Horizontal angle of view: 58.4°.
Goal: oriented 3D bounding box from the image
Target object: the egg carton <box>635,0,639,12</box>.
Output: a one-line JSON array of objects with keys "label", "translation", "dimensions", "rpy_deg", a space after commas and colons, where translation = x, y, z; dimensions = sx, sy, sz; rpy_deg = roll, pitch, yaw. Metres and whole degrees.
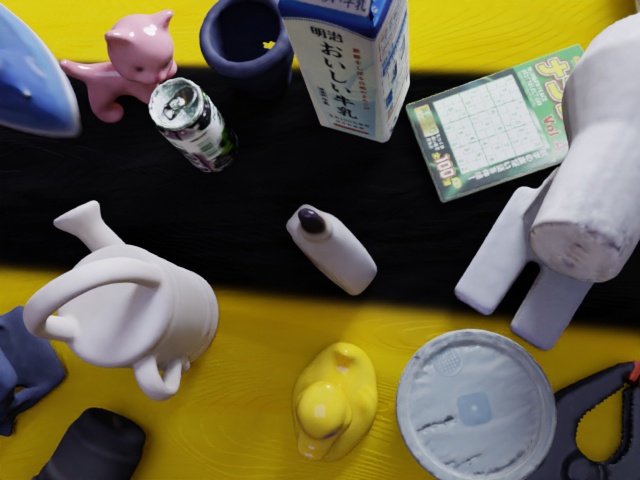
[{"label": "egg carton", "translation": [0.344, -0.233, 0.525], "dimensions": [0.107, 0.069, 0.150], "rpy_deg": [-15, 74, 6]}]

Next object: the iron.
[{"label": "iron", "translation": [-0.372, -0.208, 0.602], "dimensions": [0.258, 0.141, 0.119], "rpy_deg": [37, 85, 16]}]

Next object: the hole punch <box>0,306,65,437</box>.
[{"label": "hole punch", "translation": [-0.317, 0.123, 0.538], "dimensions": [0.101, 0.091, 0.108], "rpy_deg": [-40, 73, -1]}]

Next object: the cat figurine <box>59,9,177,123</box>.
[{"label": "cat figurine", "translation": [-0.196, -0.181, 0.578], "dimensions": [0.127, 0.118, 0.067], "rpy_deg": [-12, 74, 7]}]

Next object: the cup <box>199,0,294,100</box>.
[{"label": "cup", "translation": [-0.050, -0.189, 0.567], "dimensions": [0.117, 0.095, 0.091], "rpy_deg": [-29, 73, 2]}]

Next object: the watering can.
[{"label": "watering can", "translation": [-0.169, 0.050, 0.477], "dimensions": [0.172, 0.194, 0.101], "rpy_deg": [39, 85, 16]}]

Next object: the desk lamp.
[{"label": "desk lamp", "translation": [0.201, -0.030, 0.424], "dimensions": [0.117, 0.214, 0.203], "rpy_deg": [31, 83, 16]}]

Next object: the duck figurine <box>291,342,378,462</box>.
[{"label": "duck figurine", "translation": [0.008, 0.137, 0.482], "dimensions": [0.077, 0.086, 0.105], "rpy_deg": [17, 80, 13]}]

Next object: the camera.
[{"label": "camera", "translation": [-0.199, 0.226, 0.487], "dimensions": [0.143, 0.101, 0.137], "rpy_deg": [26, 82, 15]}]

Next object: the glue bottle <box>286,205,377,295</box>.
[{"label": "glue bottle", "translation": [0.004, 0.002, 0.470], "dimensions": [0.078, 0.173, 0.037], "rpy_deg": [37, 85, 16]}]
